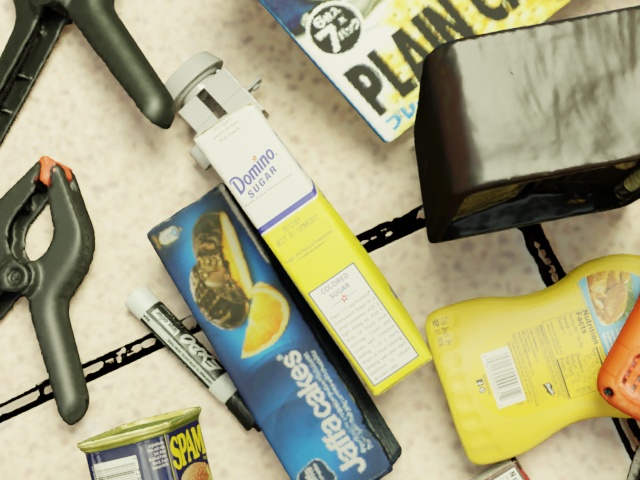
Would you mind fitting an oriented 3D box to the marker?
[{"bbox_3d":[-0.078,0.077,0.685,0.121,0.020,0.020,44,92,9],"label":"marker"}]

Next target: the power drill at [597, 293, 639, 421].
[{"bbox_3d":[0.263,0.044,0.549,0.188,0.057,0.184,30,100,17],"label":"power drill"}]

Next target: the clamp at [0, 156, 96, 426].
[{"bbox_3d":[-0.183,0.035,0.694,0.120,0.039,0.171,20,88,8],"label":"clamp"}]

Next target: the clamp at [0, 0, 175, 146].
[{"bbox_3d":[-0.176,-0.152,0.702,0.165,0.036,0.210,-14,76,24],"label":"clamp"}]

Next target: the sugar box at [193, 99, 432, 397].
[{"bbox_3d":[-0.004,0.001,0.625,0.048,0.093,0.176,-33,96,2],"label":"sugar box"}]

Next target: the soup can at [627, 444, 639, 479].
[{"bbox_3d":[0.232,0.151,0.609,0.102,0.068,0.068,17,88,9],"label":"soup can"}]

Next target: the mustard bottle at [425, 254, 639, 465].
[{"bbox_3d":[0.165,0.061,0.631,0.192,0.058,0.096,-18,85,7],"label":"mustard bottle"}]

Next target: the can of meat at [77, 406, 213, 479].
[{"bbox_3d":[-0.098,0.151,0.642,0.057,0.102,0.084,-14,86,8],"label":"can of meat"}]

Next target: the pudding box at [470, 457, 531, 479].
[{"bbox_3d":[0.095,0.197,0.641,0.113,0.039,0.090,-33,81,3],"label":"pudding box"}]
